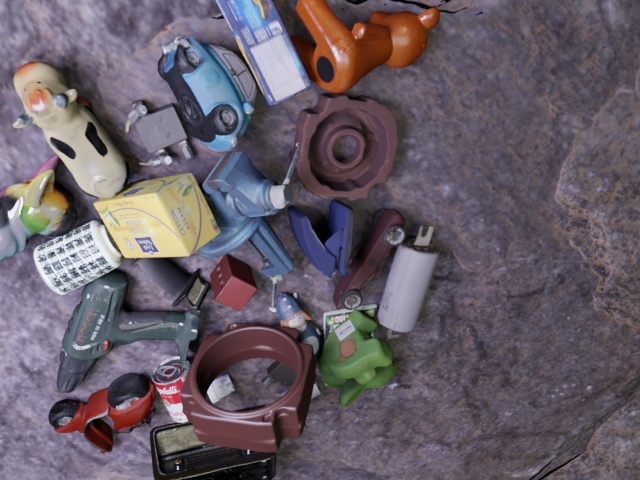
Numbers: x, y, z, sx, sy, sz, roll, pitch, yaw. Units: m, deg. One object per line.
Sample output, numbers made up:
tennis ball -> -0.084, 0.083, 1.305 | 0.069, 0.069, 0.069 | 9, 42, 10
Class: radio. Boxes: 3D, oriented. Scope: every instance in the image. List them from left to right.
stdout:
radio -> -0.200, 0.404, 1.016 | 0.230, 0.131, 0.073 | -9, 120, -13

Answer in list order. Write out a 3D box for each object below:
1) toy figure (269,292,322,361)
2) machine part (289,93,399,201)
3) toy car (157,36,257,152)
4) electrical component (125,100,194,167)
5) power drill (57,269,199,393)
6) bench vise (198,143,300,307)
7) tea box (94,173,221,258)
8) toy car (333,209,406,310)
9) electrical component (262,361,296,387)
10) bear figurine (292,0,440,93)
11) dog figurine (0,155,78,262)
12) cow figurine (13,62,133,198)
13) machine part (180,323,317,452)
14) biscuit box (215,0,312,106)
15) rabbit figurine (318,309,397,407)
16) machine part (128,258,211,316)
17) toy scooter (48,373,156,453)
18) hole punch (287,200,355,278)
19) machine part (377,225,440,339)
toy figure -> -0.038, 0.162, 0.990 | 0.064, 0.058, 0.154 | -50, 130, -38
machine part -> 0.038, -0.148, 0.854 | 0.179, 0.056, 0.179 | -8, 117, -15
toy car -> -0.145, -0.210, 0.747 | 0.103, 0.109, 0.161 | -38, 112, -28
electrical component -> -0.233, -0.152, 0.771 | 0.078, 0.045, 0.102 | -17, 120, -7
power drill -> -0.315, 0.165, 0.896 | 0.207, 0.086, 0.231 | 13, 109, -15
bench vise -> -0.104, -0.020, 0.810 | 0.224, 0.129, 0.240 | -14, 130, 26
tea box -> -0.231, -0.031, 0.755 | 0.068, 0.170, 0.098 | -42, 117, -42
toy car -> 0.086, 0.037, 0.943 | 0.053, 0.089, 0.202 | 24, 105, -23
electrical component -> -0.067, 0.258, 1.047 | 0.094, 0.021, 0.063 | -44, 121, 7
bear figurine -> 0.065, -0.291, 0.768 | 0.196, 0.120, 0.132 | -36, 80, -27
dog figurine -> -0.449, -0.042, 0.728 | 0.219, 0.109, 0.191 | -45, 117, 3
cow figurine -> -0.324, -0.138, 0.702 | 0.085, 0.127, 0.194 | -29, 124, -5
machine part -> -0.115, 0.236, 0.895 | 0.202, 0.201, 0.087 | 5, 128, 10
biscuit box -> -0.085, -0.283, 0.715 | 0.059, 0.063, 0.202 | -29, 106, -6
rabbit figurine -> 0.083, 0.242, 1.018 | 0.159, 0.121, 0.170 | -44, 133, 2
machine part -> -0.238, 0.058, 0.867 | 0.039, 0.084, 0.138 | -33, 116, 31
toy scooter -> -0.368, 0.316, 0.952 | 0.184, 0.075, 0.135 | -19, 120, -4
hole punch -> -0.002, -0.003, 0.876 | 0.092, 0.142, 0.115 | -3, 103, -18
machine part -> 0.162, 0.082, 0.999 | 0.079, 0.079, 0.243 | 5, 115, -20
